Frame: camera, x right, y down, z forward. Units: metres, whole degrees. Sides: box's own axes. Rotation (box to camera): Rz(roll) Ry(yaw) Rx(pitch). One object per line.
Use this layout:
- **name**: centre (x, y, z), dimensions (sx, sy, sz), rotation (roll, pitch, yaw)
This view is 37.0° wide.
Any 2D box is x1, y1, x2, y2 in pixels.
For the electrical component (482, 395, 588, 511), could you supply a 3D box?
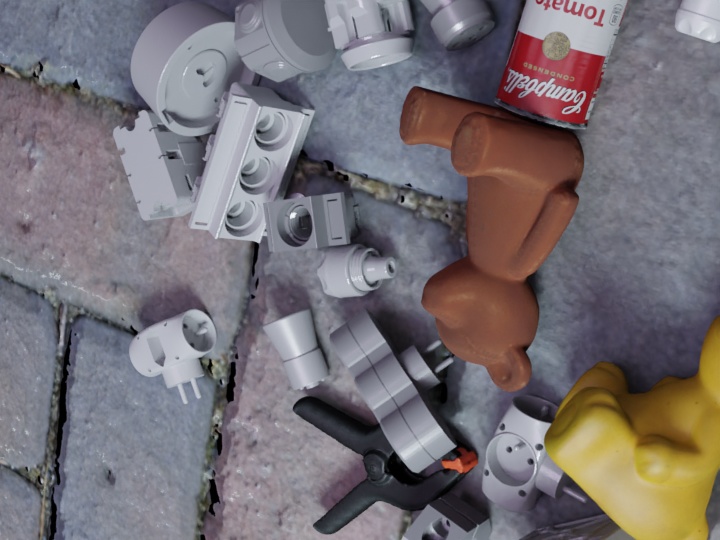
- **electrical component**: centre (0.138, 0.145, 0.803), dimensions (0.079, 0.044, 0.077), rotation (27, 112, 29)

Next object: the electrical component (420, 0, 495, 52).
- **electrical component**: centre (0.069, -0.197, 0.798), dimensions (0.045, 0.045, 0.055), rotation (-32, 79, 34)

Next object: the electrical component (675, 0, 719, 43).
- **electrical component**: centre (0.229, -0.180, 0.695), dimensions (0.035, 0.035, 0.061), rotation (28, 109, 29)

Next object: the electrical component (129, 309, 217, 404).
- **electrical component**: centre (-0.170, 0.086, 1.011), dimensions (0.077, 0.043, 0.079), rotation (-25, 83, 35)

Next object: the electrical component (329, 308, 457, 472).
- **electrical component**: centre (0.039, 0.083, 0.848), dimensions (0.074, 0.052, 0.138), rotation (-36, 58, 4)

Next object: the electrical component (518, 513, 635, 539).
- **electrical component**: centre (0.154, 0.213, 0.764), dimensions (0.109, 0.109, 0.056), rotation (-24, 80, 35)

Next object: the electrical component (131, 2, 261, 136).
- **electrical component**: centre (-0.144, -0.176, 0.916), dimensions (0.060, 0.108, 0.108), rotation (42, 118, 30)

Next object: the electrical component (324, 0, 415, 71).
- **electrical component**: centre (0.009, -0.189, 0.833), dimensions (0.078, 0.058, 0.057), rotation (-11, 92, 50)

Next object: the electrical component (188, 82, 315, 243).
- **electrical component**: centre (-0.098, -0.093, 0.919), dimensions (0.063, 0.079, 0.121), rotation (47, 123, 46)

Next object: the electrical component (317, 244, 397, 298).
- **electrical component**: centre (0.000, 0.000, 0.879), dimensions (0.062, 0.043, 0.043), rotation (-5, 94, 34)

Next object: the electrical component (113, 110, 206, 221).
- **electrical component**: centre (-0.176, -0.096, 0.979), dimensions (0.050, 0.056, 0.089), rotation (-24, 84, 35)

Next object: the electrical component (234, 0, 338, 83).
- **electrical component**: centre (-0.060, -0.194, 0.869), dimensions (0.051, 0.080, 0.080), rotation (-14, 89, 41)

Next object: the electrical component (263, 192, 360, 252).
- **electrical component**: centre (-0.037, -0.040, 0.885), dimensions (0.081, 0.064, 0.042), rotation (-4, 96, 36)

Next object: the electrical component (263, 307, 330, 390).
- **electrical component**: centre (-0.052, 0.070, 0.928), dimensions (0.044, 0.044, 0.065), rotation (-22, 89, 35)
